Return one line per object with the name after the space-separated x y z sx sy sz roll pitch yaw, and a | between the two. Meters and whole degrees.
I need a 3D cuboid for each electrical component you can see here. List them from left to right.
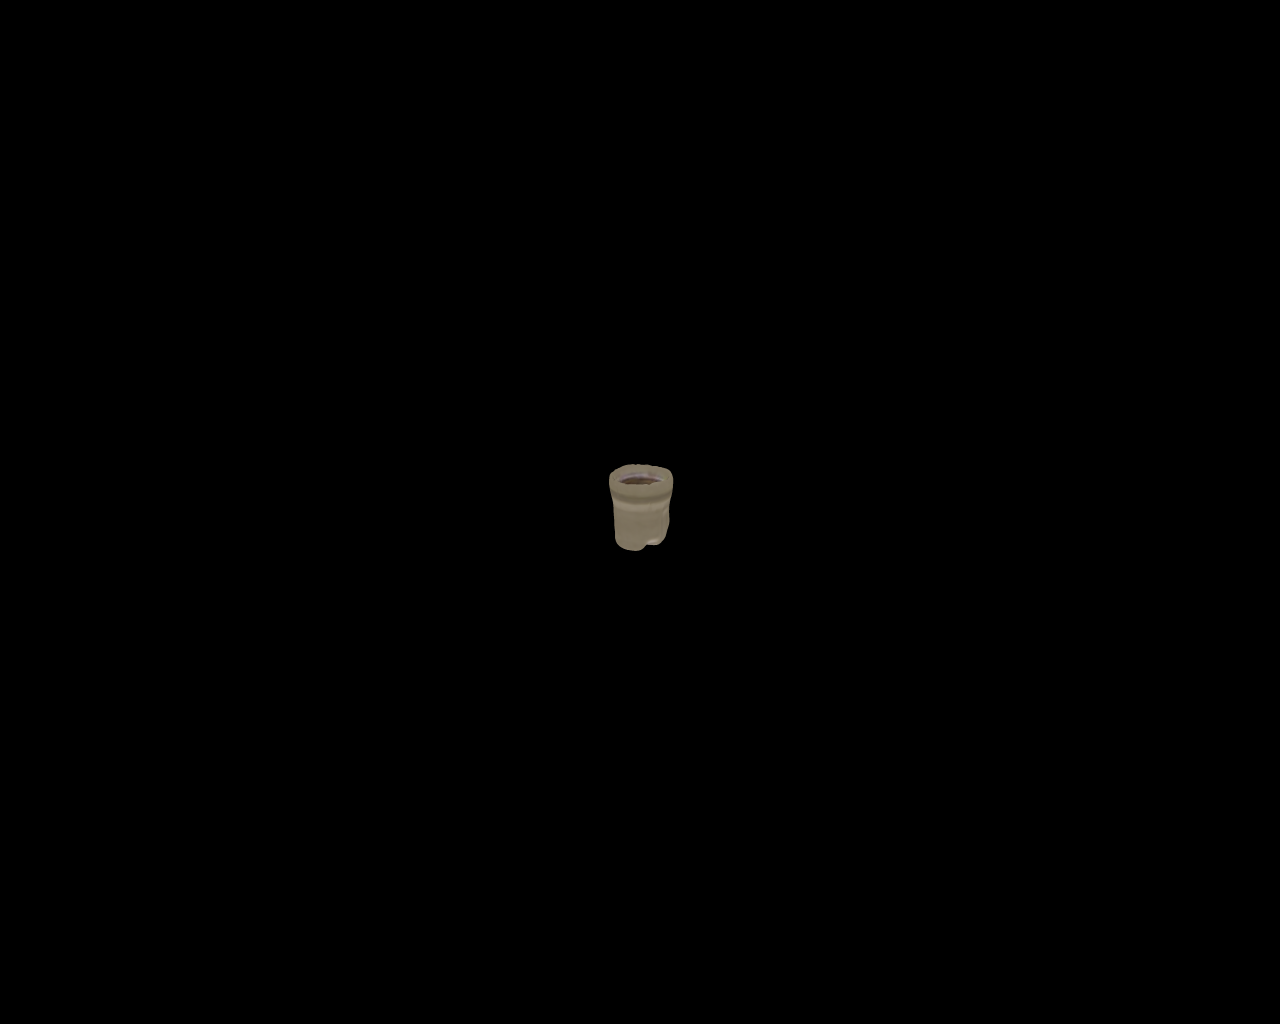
0.001 -0.003 0.650 0.040 0.046 0.040 0 23 0 | electrical component
